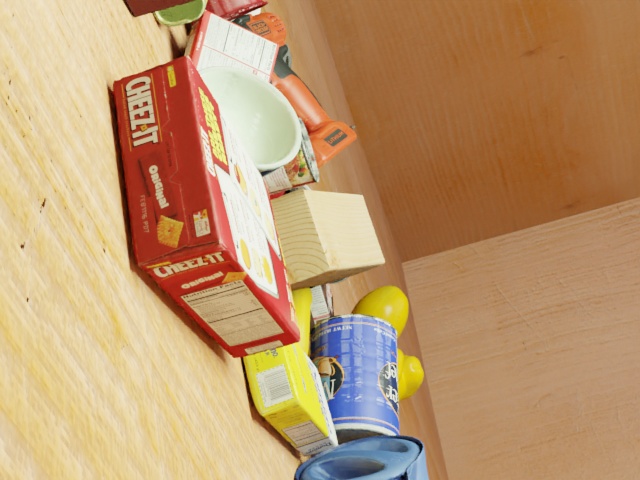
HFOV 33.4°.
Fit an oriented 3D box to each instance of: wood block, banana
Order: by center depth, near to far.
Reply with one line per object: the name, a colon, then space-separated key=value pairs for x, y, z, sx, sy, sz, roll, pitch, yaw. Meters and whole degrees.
wood block: x=-0.008 y=0.002 z=1.190 sx=0.205 sy=0.090 sz=0.091 roll=-3 pitch=74 yaw=-70
banana: x=-0.025 y=0.090 z=1.238 sx=0.197 sy=0.037 sz=0.069 roll=-78 pitch=150 yaw=-75

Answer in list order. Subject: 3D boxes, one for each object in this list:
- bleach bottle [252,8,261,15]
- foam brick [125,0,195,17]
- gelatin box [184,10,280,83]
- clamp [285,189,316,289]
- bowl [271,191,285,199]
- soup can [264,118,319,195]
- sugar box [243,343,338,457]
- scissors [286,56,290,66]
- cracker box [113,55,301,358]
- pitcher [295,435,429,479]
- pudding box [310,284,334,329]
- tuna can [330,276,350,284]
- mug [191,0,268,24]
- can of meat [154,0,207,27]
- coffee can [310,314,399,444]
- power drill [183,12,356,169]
bleach bottle: x=-0.144 y=-0.364 z=1.224 sx=0.102 sy=0.068 sz=0.250 roll=-107 pitch=173 yaw=-45
foam brick: x=-0.137 y=-0.237 z=0.926 sx=0.051 sy=0.078 sz=0.053 roll=66 pitch=11 yaw=-56
gelatin box: x=-0.090 y=-0.176 z=1.063 sx=0.030 sy=0.089 sz=0.073 roll=-22 pitch=-129 yaw=57
clamp: x=-0.035 y=-0.032 z=1.342 sx=0.120 sy=0.039 sz=0.171 roll=-67 pitch=134 yaw=-72
bowl: x=-0.073 y=-0.101 z=1.217 sx=0.162 sy=0.055 sz=0.162 roll=-16 pitch=90 yaw=-83
soup can: x=-0.059 y=-0.077 z=1.080 sx=0.068 sy=0.102 sz=0.068 roll=-16 pitch=90 yaw=-82
sugar box: x=-0.029 y=0.146 z=1.048 sx=0.176 sy=0.048 sz=0.093 roll=56 pitch=16 yaw=-63
scissors: x=-0.052 y=-0.143 z=1.380 sx=0.096 sy=0.016 sz=0.202 roll=-118 pitch=-150 yaw=-71
cracker box: x=-0.088 y=-0.017 z=0.853 sx=0.213 sy=0.072 sz=0.164 roll=58 pitch=16 yaw=-62
pitcher: x=0.061 y=0.330 z=1.092 sx=0.149 sy=0.145 sz=0.243 roll=-32 pitch=110 yaw=-70
pudding box: x=-0.008 y=0.065 z=1.421 sx=0.113 sy=0.039 sz=0.090 roll=-88 pitch=161 yaw=-67
tuna can: x=0.014 y=0.019 z=1.509 sx=0.033 sy=0.086 sz=0.086 roll=-60 pitch=134 yaw=-78
mug: x=-0.103 y=-0.284 z=1.166 sx=0.081 sy=0.117 sz=0.093 roll=68 pitch=-18 yaw=-10
can of meat: x=-0.144 y=-0.268 z=1.034 sx=0.084 sy=0.057 sz=0.102 roll=-89 pitch=162 yaw=-57
coffee can: x=0.038 y=0.169 z=1.202 sx=0.102 sy=0.103 sz=0.140 roll=64 pitch=22 yaw=-54
power drill: x=-0.052 y=-0.157 z=1.152 sx=0.187 sy=0.057 sz=0.184 roll=55 pitch=34 yaw=-3
